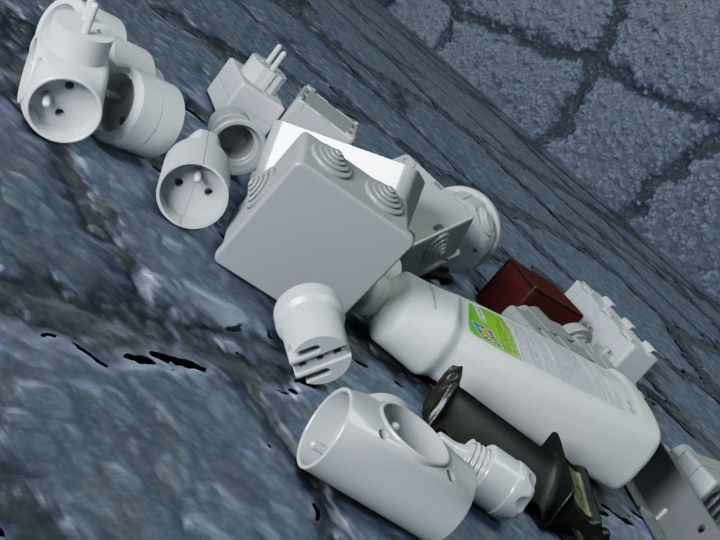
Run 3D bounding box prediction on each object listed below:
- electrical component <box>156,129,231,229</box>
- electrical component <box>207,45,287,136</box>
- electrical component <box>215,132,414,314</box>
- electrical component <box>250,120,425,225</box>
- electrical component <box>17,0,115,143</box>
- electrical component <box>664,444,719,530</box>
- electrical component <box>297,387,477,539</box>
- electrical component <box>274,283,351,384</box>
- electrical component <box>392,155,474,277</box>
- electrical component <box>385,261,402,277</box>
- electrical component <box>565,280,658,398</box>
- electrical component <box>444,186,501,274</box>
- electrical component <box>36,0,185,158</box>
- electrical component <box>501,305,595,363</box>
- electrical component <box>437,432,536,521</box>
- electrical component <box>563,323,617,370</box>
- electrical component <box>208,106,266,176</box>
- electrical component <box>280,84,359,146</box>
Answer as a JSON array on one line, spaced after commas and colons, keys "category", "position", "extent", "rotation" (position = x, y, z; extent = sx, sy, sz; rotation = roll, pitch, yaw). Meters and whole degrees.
[{"category": "electrical component", "position": [-0.104, -0.061, 0.685], "extent": [0.043, 0.043, 0.081], "rotation": [34, 16, -18]}, {"category": "electrical component", "position": [-0.091, -0.166, 0.954], "extent": [0.047, 0.076, 0.065], "rotation": [30, 18, -30]}, {"category": "electrical component", "position": [-0.027, -0.025, 0.661], "extent": [0.100, 0.099, 0.048], "rotation": [34, 29, -20]}, {"category": "electrical component", "position": [-0.016, -0.059, 0.777], "extent": [0.113, 0.057, 0.078], "rotation": [20, 0, 9]}, {"category": "electrical component", "position": [-0.171, -0.128, 0.641], "extent": [0.044, 0.079, 0.077], "rotation": [16, 30, -25]}, {"category": "electrical component", "position": [0.270, 0.170, 0.887], "extent": [0.083, 0.047, 0.075], "rotation": [23, 22, -46]}, {"category": "electrical component", "position": [0.012, 0.086, 0.531], "extent": [0.077, 0.044, 0.079], "rotation": [34, 16, -18]}, {"category": "electrical component", "position": [-0.026, 0.036, 0.601], "extent": [0.040, 0.040, 0.046], "rotation": [30, 23, -30]}, {"category": "electrical component", "position": [0.031, -0.041, 0.866], "extent": [0.100, 0.048, 0.099], "rotation": [-25, 61, -40]}, {"category": "electrical component", "position": [0.000, 0.000, 0.764], "extent": [0.046, 0.040, 0.040], "rotation": [26, 19, -23]}, {"category": "electrical component", "position": [0.237, 0.068, 1.071], "extent": [0.079, 0.063, 0.121], "rotation": [29, 18, -33]}, {"category": "electrical component", "position": [0.086, -0.036, 0.992], "extent": [0.080, 0.080, 0.051], "rotation": [42, 21, 9]}, {"category": "electrical component", "position": [-0.159, -0.127, 0.730], "extent": [0.074, 0.052, 0.138], "rotation": [18, 26, -53]}, {"category": "electrical component", "position": [0.139, 0.067, 0.873], "extent": [0.089, 0.050, 0.055], "rotation": [20, 24, -50]}, {"category": "electrical component", "position": [0.067, 0.112, 0.605], "extent": [0.061, 0.035, 0.035], "rotation": [35, 15, -6]}, {"category": "electrical component", "position": [0.199, 0.082, 0.982], "extent": [0.066, 0.048, 0.055], "rotation": [22, 30, -46]}, {"category": "electrical component", "position": [-0.098, -0.103, 0.829], "extent": [0.044, 0.044, 0.065], "rotation": [33, 12, -23]}, {"category": "electrical component", "position": [-0.044, -0.120, 0.961], "extent": [0.062, 0.061, 0.096], "rotation": [37, 15, -9]}]
